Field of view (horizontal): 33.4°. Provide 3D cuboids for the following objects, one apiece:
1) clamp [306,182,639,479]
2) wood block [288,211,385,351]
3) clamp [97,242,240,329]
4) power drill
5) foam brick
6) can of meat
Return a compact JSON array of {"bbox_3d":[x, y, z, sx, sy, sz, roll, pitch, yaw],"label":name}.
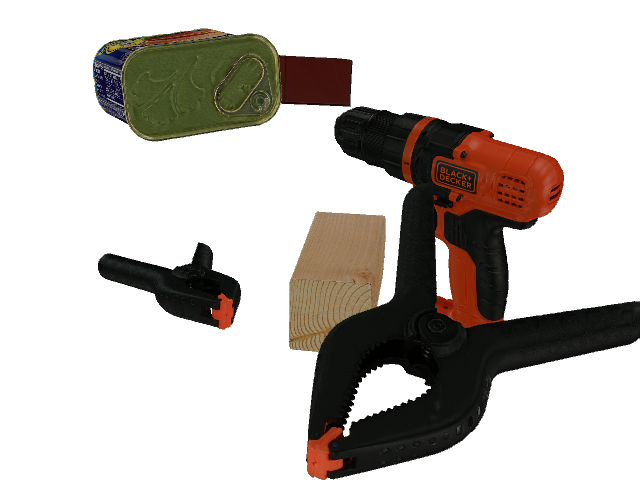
[{"bbox_3d":[0.058,0.050,0.594,0.209,0.036,0.165,-33,54,-29],"label":"clamp"},{"bbox_3d":[0.023,0.045,1.255,0.091,0.090,0.206,4,23,6],"label":"wood block"},{"bbox_3d":[-0.121,0.039,1.019,0.120,0.039,0.172,-18,31,-37],"label":"clamp"},{"bbox_3d":[0.087,-0.002,0.811,0.185,0.188,0.057,21,36,32],"label":"power drill"},{"bbox_3d":[-0.010,-0.174,1.162,0.078,0.051,0.053,0,11,-17],"label":"foam brick"},{"bbox_3d":[-0.088,-0.103,0.682,0.102,0.057,0.084,-12,19,-23],"label":"can of meat"}]
